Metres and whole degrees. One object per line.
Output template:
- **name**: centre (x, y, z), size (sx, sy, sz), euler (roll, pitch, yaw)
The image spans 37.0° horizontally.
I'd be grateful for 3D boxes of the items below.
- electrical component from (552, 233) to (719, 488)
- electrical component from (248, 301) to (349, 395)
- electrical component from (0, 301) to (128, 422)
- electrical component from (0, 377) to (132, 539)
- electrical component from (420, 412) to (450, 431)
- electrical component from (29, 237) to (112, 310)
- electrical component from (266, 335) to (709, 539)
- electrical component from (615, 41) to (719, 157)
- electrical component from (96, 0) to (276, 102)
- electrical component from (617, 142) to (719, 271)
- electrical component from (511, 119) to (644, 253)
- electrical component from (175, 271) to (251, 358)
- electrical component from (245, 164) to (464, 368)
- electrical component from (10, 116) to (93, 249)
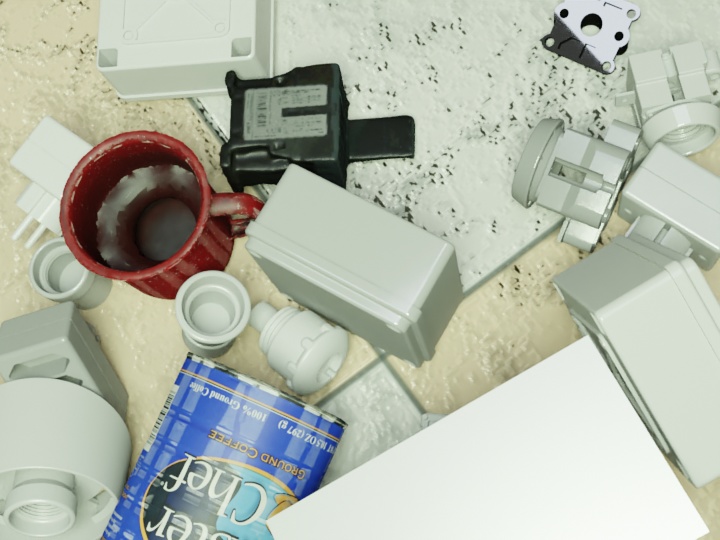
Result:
- **electrical component**: centre (0.160, 0.043, 0.570), size (0.056, 0.108, 0.108), euler (-31, 99, 3)
- **electrical component**: centre (-0.041, 0.043, 0.656), size (0.062, 0.048, 0.048), euler (35, 84, 25)
- **electrical component**: centre (-0.181, 0.055, 0.665), size (0.047, 0.083, 0.075), euler (-17, 36, 5)
- **electrical component**: centre (-0.186, 0.119, 0.633), size (0.099, 0.099, 0.064), euler (-13, 46, 6)
- **electrical component**: centre (0.070, 0.117, 0.611), size (0.096, 0.061, 0.061), euler (3, 77, 17)
- **electrical component**: centre (-0.183, 0.004, 0.688), size (0.040, 0.046, 0.040), euler (-2, 75, 9)
- **electrical component**: centre (0.063, 0.130, 0.543), size (0.186, 0.060, 0.105), euler (-31, 70, 7)
- **electrical component**: centre (0.191, -0.102, 0.653), size (0.066, 0.048, 0.055), euler (-11, 66, 7)
- **electrical component**: centre (-0.114, -0.174, 0.717), size (0.109, 0.056, 0.108), euler (-3, 75, 9)
- **electrical component**: centre (0.180, -0.022, 0.633), size (0.066, 0.047, 0.076), euler (35, 84, 16)
- **electrical component**: centre (0.127, -0.057, 0.644), size (0.057, 0.058, 0.078), euler (24, 98, 16)
- **electrical component**: centre (-0.091, 0.031, 0.655), size (0.044, 0.065, 0.044), euler (3, 72, -9)
- **electrical component**: centre (0.000, 0.000, 0.626), size (0.109, 0.108, 0.056), euler (28, 79, 15)
- **electrical component**: centre (-0.196, -0.047, 0.693), size (0.047, 0.065, 0.076), euler (34, 83, 16)
